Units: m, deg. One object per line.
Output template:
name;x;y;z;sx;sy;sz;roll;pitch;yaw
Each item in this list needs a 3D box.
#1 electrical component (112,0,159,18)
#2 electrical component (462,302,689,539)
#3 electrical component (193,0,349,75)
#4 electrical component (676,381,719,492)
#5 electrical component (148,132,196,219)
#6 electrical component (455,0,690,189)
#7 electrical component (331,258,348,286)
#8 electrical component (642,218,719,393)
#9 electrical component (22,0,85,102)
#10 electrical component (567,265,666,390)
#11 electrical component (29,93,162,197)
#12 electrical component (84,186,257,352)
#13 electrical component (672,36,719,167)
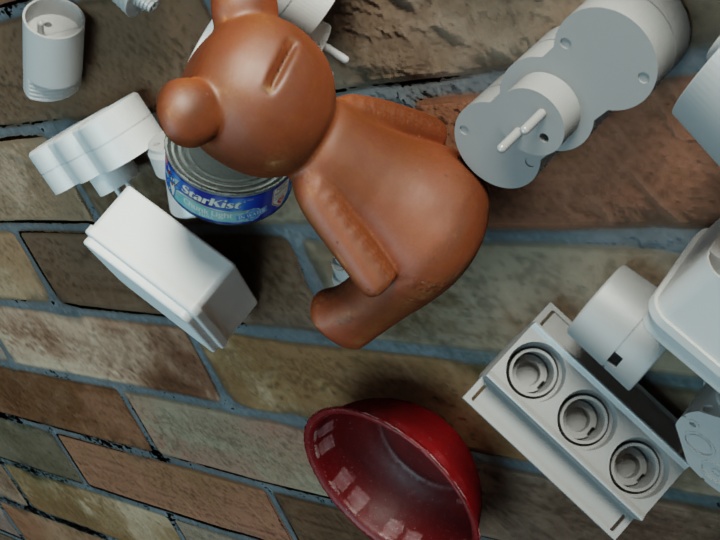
electrical component;-0.161;-0.197;0.692;0.081;0.043;0.043;44;144;2
electrical component;0.132;0.091;0.655;0.121;0.078;0.063;43;173;4
electrical component;-0.042;-0.136;0.627;0.074;0.052;0.138;30;149;-19
electrical component;0.214;0.086;0.576;0.080;0.051;0.080;34;152;22
electrical component;-0.124;-0.072;0.776;0.045;0.045;0.055;12;132;37
electrical component;0.092;-0.081;0.526;0.052;0.074;0.138;48;144;-3
electrical component;0.000;0.000;0.724;0.040;0.040;0.078;7;129;41
electrical component;0.203;0.027;0.516;0.113;0.078;0.057;41;141;6
electrical component;-0.228;-0.157;0.797;0.043;0.043;0.081;38;143;11
electrical component;0.148;0.031;0.595;0.047;0.055;0.055;41;144;13
electrical component;-0.195;-0.081;0.829;0.138;0.052;0.073;-12;115;49
electrical component;-0.142;0.001;0.824;0.109;0.056;0.108;36;169;14
electrical component;0.176;-0.079;0.428;0.064;0.099;0.099;45;145;12
